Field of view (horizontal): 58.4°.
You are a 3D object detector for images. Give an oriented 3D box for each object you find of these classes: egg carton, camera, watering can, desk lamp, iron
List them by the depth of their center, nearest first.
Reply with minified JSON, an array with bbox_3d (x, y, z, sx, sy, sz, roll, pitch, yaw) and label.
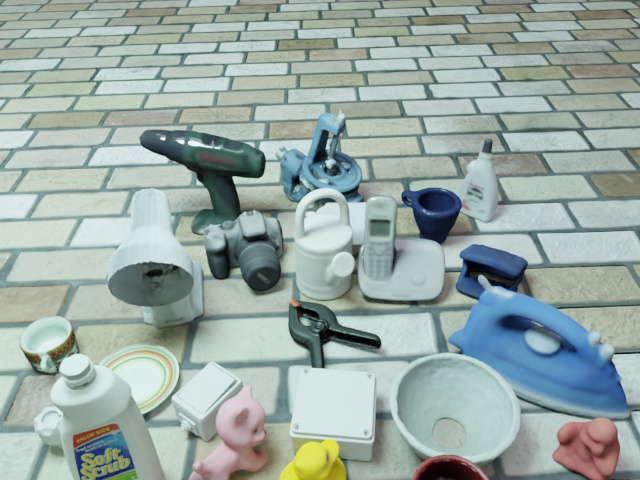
[{"bbox_3d":[0.321,0.146,0.808,0.257,0.141,0.119,24,46,28],"label":"iron"},{"bbox_3d":[-0.253,0.041,0.902,0.118,0.214,0.203,-8,39,-7],"label":"desk lamp"},{"bbox_3d":[0.011,0.003,0.954,0.101,0.194,0.172,-31,47,-31],"label":"watering can"},{"bbox_3d":[-0.129,0.021,1.012,0.143,0.101,0.136,-11,40,-11],"label":"camera"},{"bbox_3d":[0.061,-0.020,1.080,0.150,0.069,0.107,-1,39,1],"label":"egg carton"}]

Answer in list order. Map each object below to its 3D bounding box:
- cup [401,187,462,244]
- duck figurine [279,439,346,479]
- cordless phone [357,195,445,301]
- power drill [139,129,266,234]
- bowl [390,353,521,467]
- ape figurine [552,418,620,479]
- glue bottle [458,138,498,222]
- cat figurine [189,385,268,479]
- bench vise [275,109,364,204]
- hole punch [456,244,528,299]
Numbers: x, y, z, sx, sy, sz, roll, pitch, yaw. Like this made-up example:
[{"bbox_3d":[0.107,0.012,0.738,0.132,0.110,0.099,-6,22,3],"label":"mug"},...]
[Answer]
[{"bbox_3d":[0.204,-0.042,1.081,0.117,0.095,0.092,22,45,26],"label":"cup"},{"bbox_3d":[-0.014,0.284,0.694,0.105,0.086,0.077,-31,47,-31],"label":"duck figurine"},{"bbox_3d":[0.136,0.011,0.946,0.147,0.185,0.094,0,39,3],"label":"cordless phone"},{"bbox_3d":[-0.214,-0.112,1.093,0.229,0.209,0.075,1,39,4],"label":"power drill"},{"bbox_3d":[0.173,0.236,0.755,0.167,0.075,0.167,-1,39,1],"label":"bowl"},{"bbox_3d":[0.341,0.254,0.713,0.076,0.092,0.077,-8,39,-7],"label":"ape figurine"},{"bbox_3d":[0.313,-0.120,1.111,0.078,0.173,0.037,24,46,28],"label":"glue bottle"},{"bbox_3d":[-0.111,0.250,0.714,0.067,0.118,0.128,23,45,28],"label":"cat figurine"},{"bbox_3d":[-0.010,-0.159,1.134,0.207,0.220,0.121,12,41,16],"label":"bench vise"},{"bbox_3d":[0.292,0.043,0.976,0.108,0.091,0.101,19,43,24],"label":"hole punch"}]
